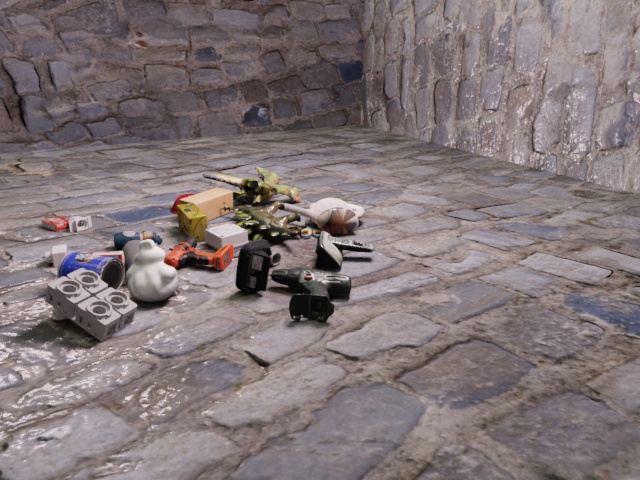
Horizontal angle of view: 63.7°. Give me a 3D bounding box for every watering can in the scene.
[{"bbox_3d":[0.006,-0.096,1.915,0.348,0.102,0.227,0,20,-11],"label":"watering can"}]

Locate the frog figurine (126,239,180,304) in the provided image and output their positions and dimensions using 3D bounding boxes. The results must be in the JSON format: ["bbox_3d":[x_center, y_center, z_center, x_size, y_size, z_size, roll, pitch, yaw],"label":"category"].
[{"bbox_3d":[-0.446,0.083,1.369,0.137,0.157,0.124,7,22,16],"label":"frog figurine"}]

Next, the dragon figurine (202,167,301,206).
[{"bbox_3d":[-0.271,-0.246,2.200,0.410,0.120,0.247,24,28,1],"label":"dragon figurine"}]
